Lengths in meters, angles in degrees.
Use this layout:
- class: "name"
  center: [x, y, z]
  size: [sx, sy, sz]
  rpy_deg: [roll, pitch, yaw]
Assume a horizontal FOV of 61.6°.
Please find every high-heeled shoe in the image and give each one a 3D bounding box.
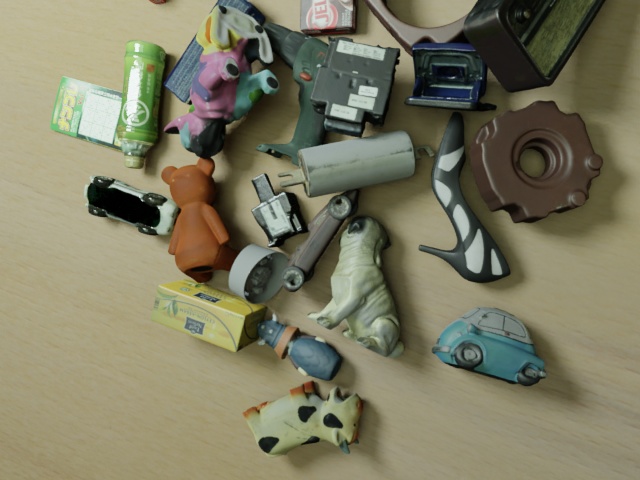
- class: "high-heeled shoe"
  center: [0.236, -0.062, 0.811]
  size: [0.145, 0.086, 0.248]
  rpy_deg: [12, 95, 7]

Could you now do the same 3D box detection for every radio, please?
- class: "radio"
  center: [0.299, -0.325, 0.717]
  size: [0.131, 0.073, 0.229]
  rpy_deg: [39, 77, -24]

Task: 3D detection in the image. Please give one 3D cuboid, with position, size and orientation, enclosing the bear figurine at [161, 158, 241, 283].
- class: "bear figurine"
  center: [-0.206, -0.036, 0.937]
  size: [0.120, 0.131, 0.196]
  rpy_deg: [-16, 69, 15]

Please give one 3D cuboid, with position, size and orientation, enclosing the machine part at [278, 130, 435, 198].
- class: "machine part"
  center: [0.055, -0.117, 0.825]
  size: [0.243, 0.079, 0.079]
  rpy_deg: [-13, 88, -6]

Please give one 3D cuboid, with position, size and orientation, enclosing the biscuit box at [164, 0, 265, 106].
- class: "biscuit box"
  center: [-0.183, -0.328, 0.933]
  size: [0.063, 0.059, 0.202]
  rpy_deg: [42, 103, 13]

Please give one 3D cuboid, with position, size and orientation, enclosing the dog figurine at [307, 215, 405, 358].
- class: "dog figurine"
  center: [0.089, 0.073, 0.854]
  size: [0.172, 0.121, 0.190]
  rpy_deg: [31, 82, -20]

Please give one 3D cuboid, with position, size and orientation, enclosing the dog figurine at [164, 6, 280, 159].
- class: "dog figurine"
  center: [-0.176, -0.243, 0.881]
  size: [0.219, 0.108, 0.191]
  rpy_deg: [-30, 65, 43]

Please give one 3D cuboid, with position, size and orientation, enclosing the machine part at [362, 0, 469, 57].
- class: "machine part"
  center: [0.176, -0.391, 0.810]
  size: [0.201, 0.087, 0.201]
  rpy_deg: [-41, 80, 16]

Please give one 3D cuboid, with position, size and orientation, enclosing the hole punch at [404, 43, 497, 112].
- class: "hole punch"
  center: [0.190, -0.235, 0.794]
  size: [0.142, 0.116, 0.092]
  rpy_deg: [6, 100, 18]

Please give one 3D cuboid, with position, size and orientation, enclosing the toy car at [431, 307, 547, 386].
- class: "toy car"
  center: [0.255, 0.152, 0.798]
  size: [0.162, 0.109, 0.103]
  rpy_deg: [13, 79, 7]

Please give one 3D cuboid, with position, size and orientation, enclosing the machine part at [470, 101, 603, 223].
- class: "machine part"
  center: [0.307, -0.112, 0.770]
  size: [0.179, 0.056, 0.179]
  rpy_deg: [0, 85, -1]

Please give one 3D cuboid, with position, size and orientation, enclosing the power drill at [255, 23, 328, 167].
- class: "power drill"
  center: [-0.031, -0.227, 0.888]
  size: [0.232, 0.086, 0.207]
  rpy_deg: [25, 91, 12]

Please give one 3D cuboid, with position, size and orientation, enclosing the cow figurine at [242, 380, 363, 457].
- class: "cow figurine"
  center: [-0.018, 0.303, 0.894]
  size: [0.195, 0.085, 0.127]
  rpy_deg: [-26, 79, 14]

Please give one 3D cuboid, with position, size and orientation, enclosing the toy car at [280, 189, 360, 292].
- class: "toy car"
  center: [-0.002, -0.003, 0.874]
  size: [0.053, 0.089, 0.202]
  rpy_deg: [34, 102, 9]

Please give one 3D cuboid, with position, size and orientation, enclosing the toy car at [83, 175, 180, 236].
- class: "toy car"
  center: [-0.353, -0.064, 0.997]
  size: [0.202, 0.056, 0.073]
  rpy_deg: [19, 104, 16]

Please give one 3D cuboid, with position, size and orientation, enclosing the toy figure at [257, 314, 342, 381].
- class: "toy figure"
  center: [-0.039, 0.183, 0.909]
  size: [0.155, 0.064, 0.057]
  rpy_deg: [26, 136, 19]

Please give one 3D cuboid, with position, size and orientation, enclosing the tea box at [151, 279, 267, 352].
- class: "tea box"
  center: [-0.191, 0.127, 0.933]
  size: [0.170, 0.098, 0.068]
  rpy_deg: [18, 97, 14]

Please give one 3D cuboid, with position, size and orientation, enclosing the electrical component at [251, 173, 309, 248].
- class: "electrical component"
  center: [-0.076, -0.052, 0.917]
  size: [0.075, 0.047, 0.119]
  rpy_deg: [-29, 83, 15]

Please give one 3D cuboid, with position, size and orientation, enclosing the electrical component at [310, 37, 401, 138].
- class: "electrical component"
  center: [0.050, -0.224, 0.800]
  size: [0.115, 0.058, 0.134]
  rpy_deg: [16, 86, 10]
